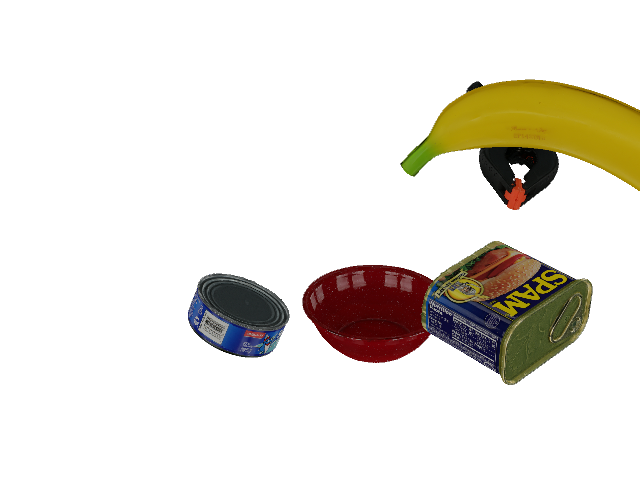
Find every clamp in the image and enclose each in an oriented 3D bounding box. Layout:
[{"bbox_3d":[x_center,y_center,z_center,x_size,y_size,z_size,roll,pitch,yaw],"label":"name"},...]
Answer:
[{"bbox_3d":[0.194,-0.103,1.091,0.120,0.039,0.171,12,45,14],"label":"clamp"}]

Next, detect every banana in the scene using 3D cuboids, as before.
[{"bbox_3d":[0.147,-0.046,0.584,0.198,0.070,0.037,16,19,12],"label":"banana"}]

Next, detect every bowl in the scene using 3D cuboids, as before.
[{"bbox_3d":[0.061,0.089,1.192,0.162,0.055,0.162,-1,28,0],"label":"bowl"}]

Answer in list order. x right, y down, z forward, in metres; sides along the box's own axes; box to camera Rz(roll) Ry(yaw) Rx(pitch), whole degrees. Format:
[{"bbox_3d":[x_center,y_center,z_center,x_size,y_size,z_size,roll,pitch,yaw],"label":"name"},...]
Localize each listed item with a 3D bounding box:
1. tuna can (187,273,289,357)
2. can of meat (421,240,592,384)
[{"bbox_3d":[-0.073,0.066,0.943,0.086,0.034,0.086,20,23,-9],"label":"tuna can"},{"bbox_3d":[0.138,0.050,0.799,0.101,0.057,0.084,-28,41,-34],"label":"can of meat"}]
